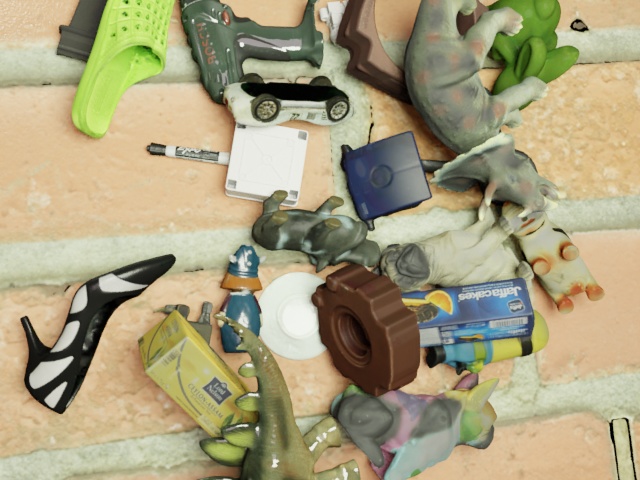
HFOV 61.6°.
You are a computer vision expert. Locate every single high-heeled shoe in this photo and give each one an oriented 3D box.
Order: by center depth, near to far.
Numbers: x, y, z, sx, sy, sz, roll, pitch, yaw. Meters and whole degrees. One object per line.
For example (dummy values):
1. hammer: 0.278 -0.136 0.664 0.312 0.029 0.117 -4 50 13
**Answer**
1. high-heeled shoe: -0.290 0.126 0.733 0.249 0.086 0.145 -26 92 -5

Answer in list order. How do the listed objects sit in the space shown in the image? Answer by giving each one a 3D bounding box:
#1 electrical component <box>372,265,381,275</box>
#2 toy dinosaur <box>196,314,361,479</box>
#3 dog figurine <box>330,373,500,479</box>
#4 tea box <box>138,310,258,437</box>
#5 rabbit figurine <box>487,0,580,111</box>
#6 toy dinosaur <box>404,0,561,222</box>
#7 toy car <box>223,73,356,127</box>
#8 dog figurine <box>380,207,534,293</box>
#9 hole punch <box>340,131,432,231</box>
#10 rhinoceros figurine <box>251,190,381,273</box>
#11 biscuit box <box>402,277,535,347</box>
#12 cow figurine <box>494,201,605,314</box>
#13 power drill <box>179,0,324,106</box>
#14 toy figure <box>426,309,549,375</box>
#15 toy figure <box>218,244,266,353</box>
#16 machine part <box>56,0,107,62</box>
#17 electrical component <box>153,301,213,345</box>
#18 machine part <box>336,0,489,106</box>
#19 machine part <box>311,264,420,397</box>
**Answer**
1. electrical component: 0.073 0.085 0.812 0.094 0.021 0.063 -41 90 -10
2. toy dinosaur: -0.053 0.305 0.679 0.198 0.105 0.470 -7 102 -22
3. dog figurine: 0.148 0.244 0.767 0.219 0.108 0.191 -36 87 -14
4. tea box: -0.155 0.183 0.705 0.068 0.098 0.169 -41 118 -9
5. rabbit figurine: 0.322 -0.281 0.832 0.121 0.159 0.170 2 99 -17
6. toy dinosaur: 0.186 -0.211 0.732 0.192 0.131 0.404 -37 102 -16
7. toy car: -0.040 -0.200 0.780 0.202 0.056 0.074 -7 47 -30
8. dog figurine: 0.200 0.056 0.800 0.191 0.121 0.172 -27 96 4
9. hole punch: 0.100 -0.093 0.803 0.116 0.092 0.142 -17 90 -5
10. rhinoceros figurine: -0.002 -0.002 0.766 0.190 0.073 0.112 12 125 -14
11. biscuit box: 0.189 0.104 0.749 0.203 0.059 0.063 -10 51 15
12. cow figurine: 0.336 0.005 0.805 0.085 0.127 0.194 -35 117 17
13. power drill: -0.101 -0.324 0.803 0.207 0.086 0.232 -7 87 -12
14. toy figure: 0.248 0.149 0.795 0.180 0.089 0.082 -7 93 -11
15. toy figure: -0.114 0.084 0.770 0.058 0.064 0.154 -5 78 30
16. machine part: -0.337 -0.327 0.793 0.084 0.039 0.139 16 84 0
17. electrical component: -0.198 0.135 0.762 0.078 0.045 0.102 8 85 -35
18. machine part: 0.138 -0.319 0.805 0.201 0.087 0.201 20 89 -23
19. machine part: 0.059 0.121 0.723 0.056 0.179 0.179 -21 87 -31
